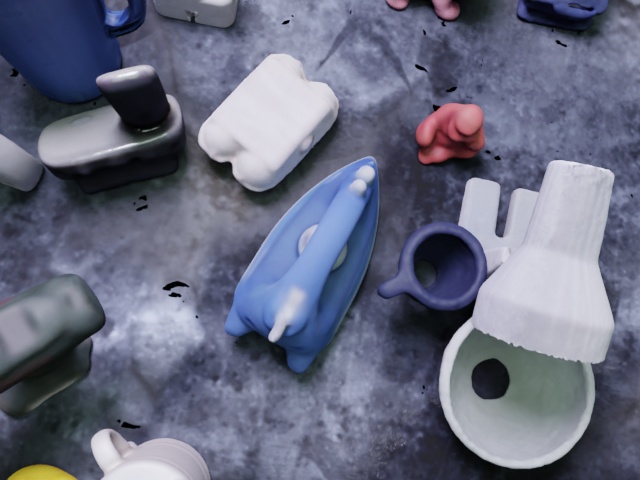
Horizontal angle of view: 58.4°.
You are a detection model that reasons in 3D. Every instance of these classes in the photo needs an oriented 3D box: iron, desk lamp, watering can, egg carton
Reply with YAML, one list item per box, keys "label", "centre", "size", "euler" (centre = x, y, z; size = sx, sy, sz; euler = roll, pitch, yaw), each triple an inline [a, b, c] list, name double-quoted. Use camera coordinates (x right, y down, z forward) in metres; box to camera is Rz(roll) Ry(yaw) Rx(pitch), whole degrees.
- label: "iron"
  centre: [0.005, 0.002, 0.586]
  size: [0.118, 0.141, 0.258]
  euler: [29, 78, -1]
- label: "desk lamp"
  centre: [0.208, 0.016, 0.573]
  size: [0.118, 0.213, 0.203]
  euler: [12, 79, -5]
- label: "watering can"
  centre: [-0.146, 0.246, 0.499]
  size: [0.173, 0.194, 0.101]
  euler: [35, 78, 0]
- label: "egg carton"
  centre: [-0.054, -0.130, 0.637]
  size: [0.107, 0.069, 0.150]
  euler: [39, 78, 1]

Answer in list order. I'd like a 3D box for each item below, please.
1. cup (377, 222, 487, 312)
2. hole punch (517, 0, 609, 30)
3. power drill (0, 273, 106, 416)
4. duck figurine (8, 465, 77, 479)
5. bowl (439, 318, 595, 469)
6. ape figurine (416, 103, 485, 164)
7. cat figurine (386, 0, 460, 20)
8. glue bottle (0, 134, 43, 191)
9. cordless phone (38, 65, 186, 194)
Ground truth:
- label: "cup"
  centre: [0.109, 0.039, 0.617]
  size: [0.118, 0.095, 0.092]
  euler: [-23, 84, -10]
- label: "hole punch"
  centre: [0.309, -0.326, 0.705]
  size: [0.108, 0.091, 0.101]
  euler: [8, 80, -6]
- label: "power drill"
  centre: [-0.286, 0.115, 0.495]
  size: [0.230, 0.208, 0.075]
  euler: [-35, 86, -11]
- label: "duck figurine"
  centre: [-0.263, 0.265, 0.536]
  size: [0.077, 0.086, 0.104]
  euler: [-39, 87, -11]
- label: "bowl"
  centre: [0.200, 0.154, 0.619]
  size: [0.167, 0.074, 0.167]
  euler: [1, 80, -7]
- label: "ape figurine"
  centre: [0.155, -0.126, 0.652]
  size: [0.078, 0.092, 0.076]
  euler: [28, 78, -2]
- label: "cat figurine"
  centre: [0.151, -0.322, 0.671]
  size: [0.128, 0.117, 0.067]
  euler: [8, 79, -6]
- label: "glue bottle"
  centre: [-0.330, -0.093, 0.543]
  size: [0.078, 0.173, 0.037]
  euler: [21, 79, -3]
- label: "cordless phone"
  centre: [-0.210, -0.119, 0.557]
  size: [0.148, 0.185, 0.094]
  euler: [-20, 83, -10]
